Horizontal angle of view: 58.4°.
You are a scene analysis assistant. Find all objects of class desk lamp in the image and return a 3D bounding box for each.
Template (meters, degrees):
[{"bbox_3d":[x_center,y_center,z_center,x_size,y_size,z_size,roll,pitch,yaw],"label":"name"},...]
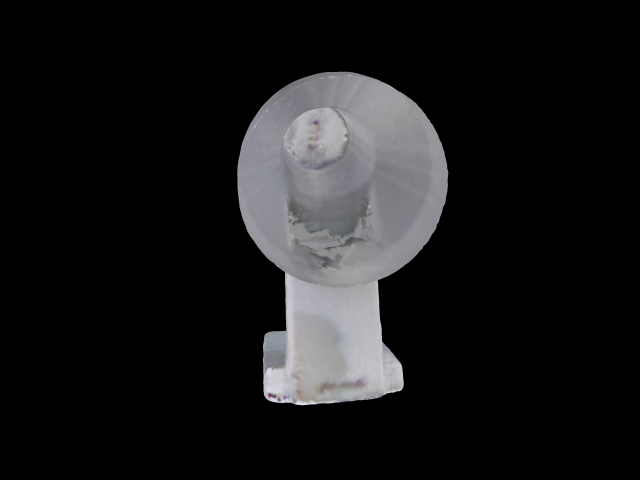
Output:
[{"bbox_3d":[0.004,0.001,0.400,0.118,0.213,0.203,-1,5,-7],"label":"desk lamp"}]
